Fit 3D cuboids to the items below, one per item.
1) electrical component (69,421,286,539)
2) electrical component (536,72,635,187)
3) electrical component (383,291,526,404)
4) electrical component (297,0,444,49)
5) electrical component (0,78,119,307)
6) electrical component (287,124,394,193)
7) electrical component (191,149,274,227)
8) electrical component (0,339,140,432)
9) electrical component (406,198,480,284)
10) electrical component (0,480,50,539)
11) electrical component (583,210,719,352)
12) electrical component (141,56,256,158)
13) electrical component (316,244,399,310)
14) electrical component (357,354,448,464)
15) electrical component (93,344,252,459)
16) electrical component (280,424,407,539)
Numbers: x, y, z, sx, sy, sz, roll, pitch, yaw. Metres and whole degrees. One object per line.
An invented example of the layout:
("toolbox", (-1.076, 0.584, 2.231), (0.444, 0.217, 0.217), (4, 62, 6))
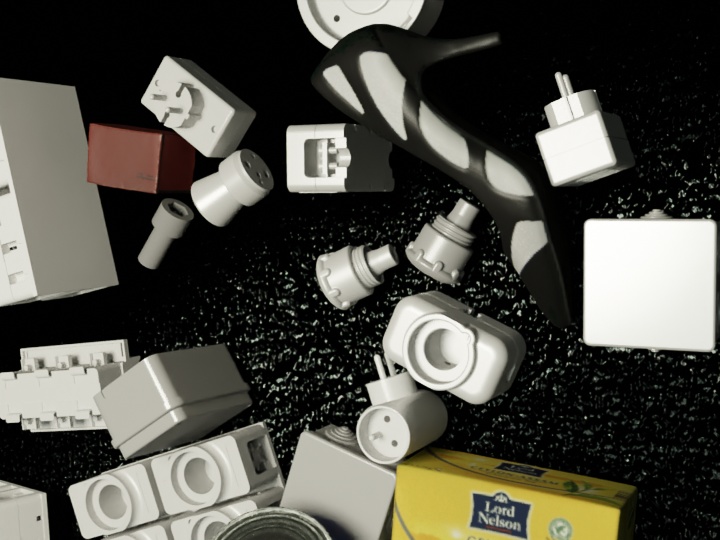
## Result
("electrical component", (-0.156, 0.210, 0.931), (0.186, 0.060, 0.105), (-21, 85, 26))
("electrical component", (0.153, -0.102, 0.753), (0.047, 0.066, 0.076), (-20, 86, 26))
("electrical component", (0.069, 0.058, 0.810), (0.095, 0.059, 0.053), (27, 105, 21))
("electrical component", (0.013, -0.214, 0.815), (0.108, 0.060, 0.108), (2, 95, 26))
("electrical component", (-0.289, -0.067, 0.947), (0.060, 0.105, 0.186), (-14, 88, 26))
("electrical component", (-0.017, -0.084, 0.823), (0.056, 0.089, 0.050), (2, 95, 26))
("electrical component", (-0.106, -0.069, 0.892), (0.055, 0.045, 0.045), (-33, 80, 24))
("electrical component", (-0.264, 0.108, 0.973), (0.121, 0.063, 0.078), (-6, 91, 26))
("electrical component", (0.068, -0.024, 0.814), (0.048, 0.048, 0.062), (34, 100, 19))
("electrical component", (-0.341, 0.300, 1.009), (0.105, 0.060, 0.186), (-1, 94, 45))
("electrical component", (0.205, 0.008, 0.747), (0.100, 0.048, 0.099), (2, 95, 26))
("electrical component", (-0.144, -0.135, 0.888), (0.083, 0.076, 0.047), (39, 109, 18))
("electrical component", (0.000, 0.000, 0.848), (0.062, 0.048, 0.048), (-25, 83, 18))
("electrical component", (0.028, 0.101, 0.824), (0.043, 0.077, 0.079), (-19, 85, 26))
("electrical component", (-0.152, 0.108, 0.891), (0.078, 0.113, 0.057), (-35, 76, 24))
("electrical component", (-0.010, 0.181, 0.864), (0.100, 0.048, 0.099), (21, 103, 23))
